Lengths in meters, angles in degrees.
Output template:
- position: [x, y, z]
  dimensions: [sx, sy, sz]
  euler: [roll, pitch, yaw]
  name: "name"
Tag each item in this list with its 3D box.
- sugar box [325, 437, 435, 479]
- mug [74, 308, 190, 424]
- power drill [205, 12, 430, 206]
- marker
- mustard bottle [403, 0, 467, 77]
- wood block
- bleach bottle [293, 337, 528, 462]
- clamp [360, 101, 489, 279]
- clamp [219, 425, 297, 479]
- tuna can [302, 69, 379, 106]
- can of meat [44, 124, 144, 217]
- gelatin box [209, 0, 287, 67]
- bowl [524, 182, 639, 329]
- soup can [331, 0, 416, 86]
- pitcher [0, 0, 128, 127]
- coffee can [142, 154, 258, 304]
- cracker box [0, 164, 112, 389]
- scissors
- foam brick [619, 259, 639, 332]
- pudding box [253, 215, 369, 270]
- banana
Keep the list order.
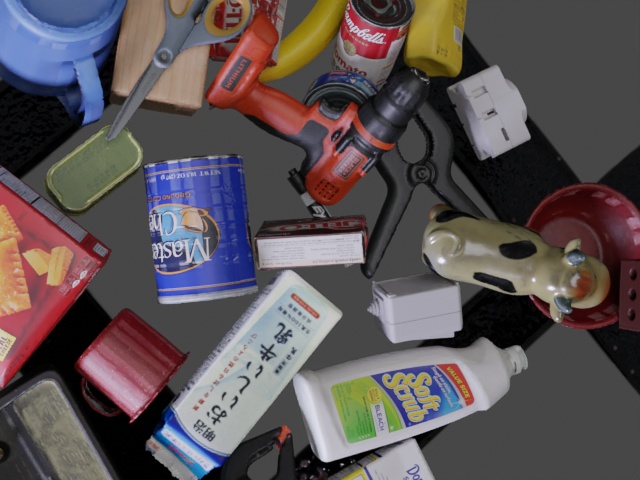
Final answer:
- position: [0.041, 0.291, 1.141]
  dimensions: [0.176, 0.048, 0.093]
  euler: [-26, 93, -14]
  name: "sugar box"
- position: [-0.198, 0.130, 1.075]
  dimensions: [0.081, 0.093, 0.117]
  euler: [41, 117, -4]
  name: "mug"
- position: [-0.006, -0.142, 1.069]
  dimensions: [0.187, 0.057, 0.185]
  euler: [36, 123, -8]
  name: "power drill"
- position: [0.002, -0.025, 1.149]
  dimensions: [0.020, 0.020, 0.121]
  euler: [-35, 96, -11]
  name: "marker"
- position: [0.130, -0.277, 1.143]
  dimensions: [0.058, 0.096, 0.191]
  euler: [6, 87, 24]
  name: "mustard bottle"
- position: [-0.154, -0.238, 1.081]
  dimensions: [0.090, 0.091, 0.206]
  euler: [8, 88, -12]
  name: "wood block"
- position: [0.104, 0.155, 1.148]
  dimensions: [0.250, 0.068, 0.102]
  euler: [-16, 92, -15]
  name: "bleach bottle"
- position: [0.099, -0.064, 1.161]
  dimensions: [0.164, 0.036, 0.210]
  euler: [-19, 97, -12]
  name: "clamp"
- position: [-0.069, 0.272, 1.092]
  dimensions: [0.120, 0.039, 0.171]
  euler: [40, 65, 7]
  name: "clamp"
- position: [0.023, -0.134, 1.123]
  dimensions: [0.086, 0.033, 0.086]
  euler: [7, 122, 11]
  name: "tuna can"
- position: [-0.225, -0.071, 1.066]
  dimensions: [0.102, 0.084, 0.057]
  euler: [-40, 98, -10]
  name: "can of meat"
- position: [-0.076, -0.229, 1.114]
  dimensions: [0.073, 0.030, 0.089]
  euler: [8, 86, 15]
  name: "gelatin box"
- position: [0.287, 0.018, 1.192]
  dimensions: [0.162, 0.055, 0.162]
  euler: [0, 89, -12]
  name: "bowl"
- position: [0.053, -0.215, 1.111]
  dimensions: [0.068, 0.102, 0.068]
  euler: [6, 60, -10]
  name: "soup can"
- position: [-0.240, -0.204, 0.983]
  dimensions: [0.149, 0.243, 0.145]
  euler: [26, 82, -16]
  name: "pitcher"
- position: [-0.121, -0.011, 1.079]
  dimensions: [0.102, 0.103, 0.140]
  euler: [-6, 91, -13]
  name: "coffee can"
- position: [-0.337, 0.013, 1.032]
  dimensions: [0.213, 0.072, 0.164]
  euler: [39, 95, -10]
  name: "cracker box"
- position: [-0.130, -0.176, 1.030]
  dimensions: [0.096, 0.016, 0.202]
  euler: [18, 86, -13]
  name: "scissors"
- position: [0.359, 0.059, 1.151]
  dimensions: [0.051, 0.053, 0.078]
  euler: [2, 90, -14]
  name: "foam brick"
- position: [-0.007, 0.001, 1.097]
  dimensions: [0.113, 0.090, 0.039]
  euler: [-6, 100, 5]
  name: "pudding box"
- position: [-0.004, -0.245, 1.144]
  dimensions: [0.070, 0.037, 0.198]
  euler: [23, 80, 19]
  name: "banana"
